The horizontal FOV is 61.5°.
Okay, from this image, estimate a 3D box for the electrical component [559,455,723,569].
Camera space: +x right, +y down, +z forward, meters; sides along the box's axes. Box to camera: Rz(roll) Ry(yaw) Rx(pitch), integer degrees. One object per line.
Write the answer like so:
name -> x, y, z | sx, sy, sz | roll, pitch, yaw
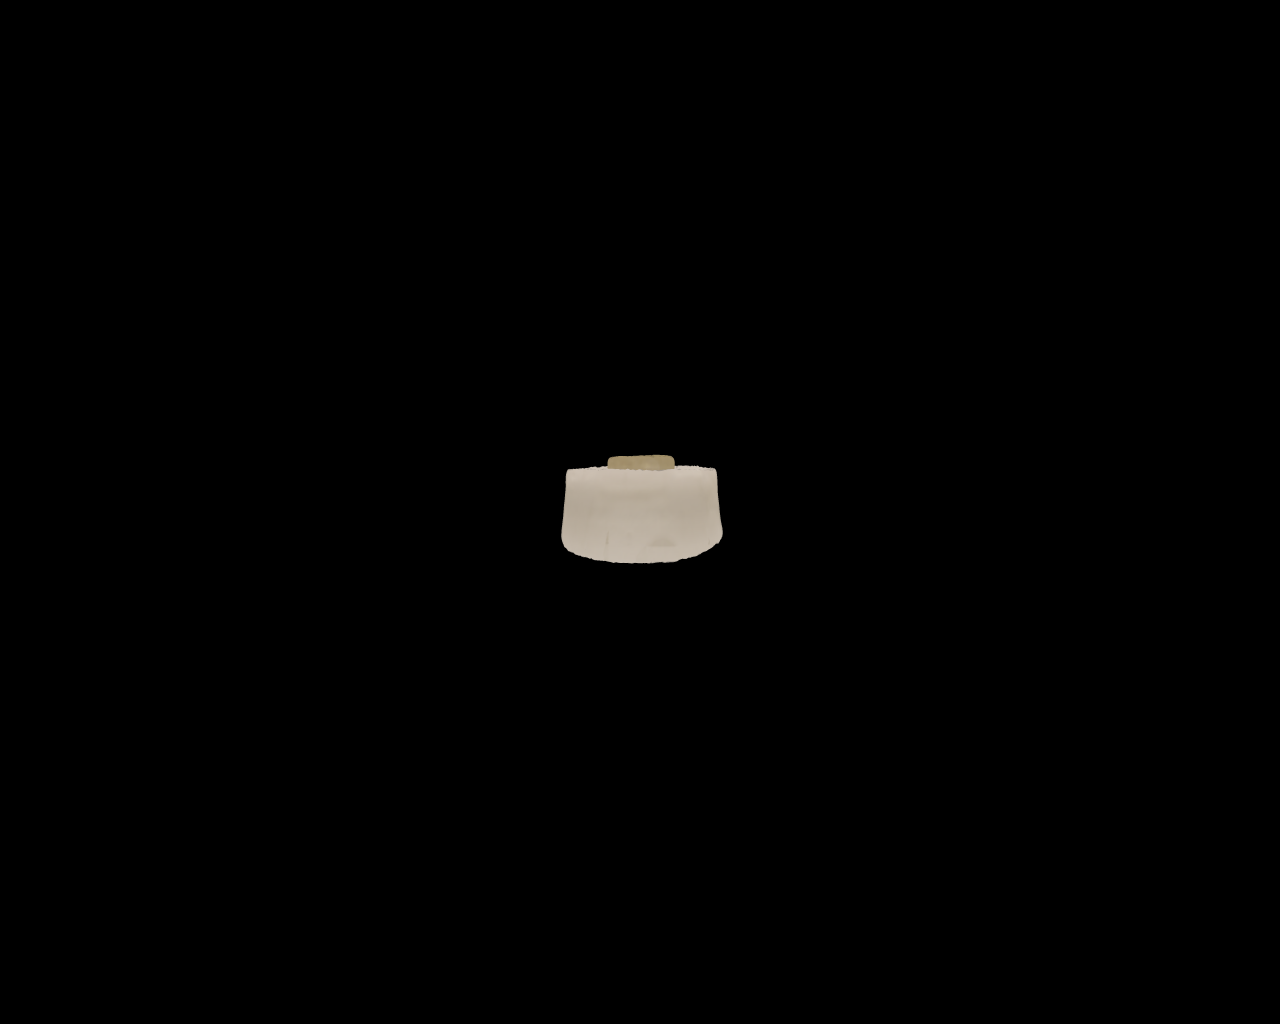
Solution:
electrical component -> 0.001, -0.003, 0.650 | 0.099, 0.064, 0.099 | 0, 4, 0
